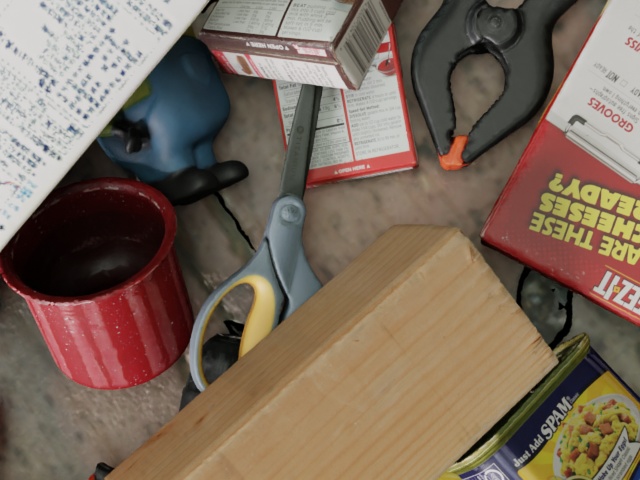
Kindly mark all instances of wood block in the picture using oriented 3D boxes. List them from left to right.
[{"bbox_3d":[0.004,0.091,0.535,0.206,0.090,0.091,-41,103,-12],"label":"wood block"}]

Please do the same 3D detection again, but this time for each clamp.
[{"bbox_3d":[0.108,-0.121,0.595,0.120,0.039,0.171,8,91,13],"label":"clamp"}]

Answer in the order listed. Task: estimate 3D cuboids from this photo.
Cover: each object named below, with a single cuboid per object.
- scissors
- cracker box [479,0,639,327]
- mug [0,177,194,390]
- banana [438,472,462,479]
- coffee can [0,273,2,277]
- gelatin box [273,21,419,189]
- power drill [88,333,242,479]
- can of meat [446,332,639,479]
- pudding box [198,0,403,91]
[{"bbox_3d":[-0.004,0.001,0.587,0.096,0.016,0.201,28,83,-14],"label":"scissors"},{"bbox_3d":[0.205,-0.055,0.562,0.164,0.072,0.214,29,92,9],"label":"cracker box"},{"bbox_3d":[-0.119,0.019,0.583,0.093,0.081,0.117,-20,45,-11],"label":"mug"},{"bbox_3d":[0.017,0.164,0.585,0.198,0.037,0.070,-29,64,2],"label":"banana"},{"bbox_3d":[-0.216,-0.019,0.601,0.103,0.102,0.140,30,91,8],"label":"coffee can"},{"bbox_3d":[0.013,-0.079,0.610,0.073,0.030,0.089,-10,88,9],"label":"gelatin box"},{"bbox_3d":[-0.133,0.131,0.604,0.188,0.057,0.184,10,80,9],"label":"power drill"},{"bbox_3d":[0.130,0.114,0.557,0.102,0.057,0.084,-41,84,-24],"label":"can of meat"},{"bbox_3d":[-0.001,-0.139,0.580,0.090,0.039,0.113,12,64,31],"label":"pudding box"}]
